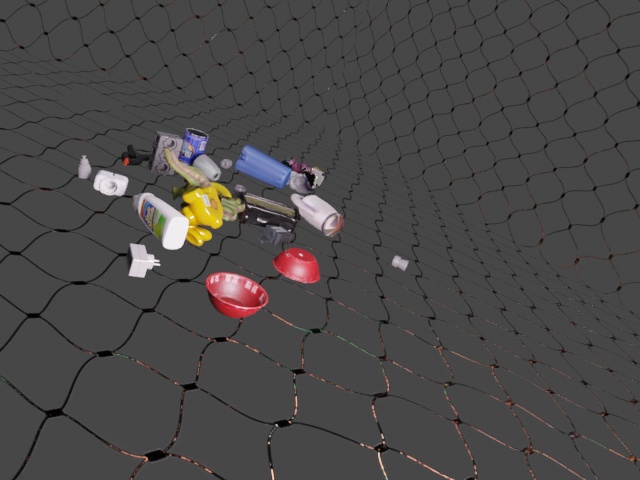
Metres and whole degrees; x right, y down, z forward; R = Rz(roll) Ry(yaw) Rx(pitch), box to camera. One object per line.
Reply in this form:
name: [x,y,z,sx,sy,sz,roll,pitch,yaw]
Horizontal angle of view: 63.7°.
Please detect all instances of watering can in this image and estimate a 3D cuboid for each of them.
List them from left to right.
watering can: [0.006,-0.105,2.083,0.227,0.103,0.346,39,8,22]

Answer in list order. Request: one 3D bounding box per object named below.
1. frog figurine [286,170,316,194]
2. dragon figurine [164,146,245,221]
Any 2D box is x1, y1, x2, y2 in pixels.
frog figurine: [-0.107,-0.275,2.468,0.158,0.122,0.139,-9,11,31]
dragon figurine: [-0.350,-0.158,1.649,0.243,0.124,0.404,17,-18,5]
